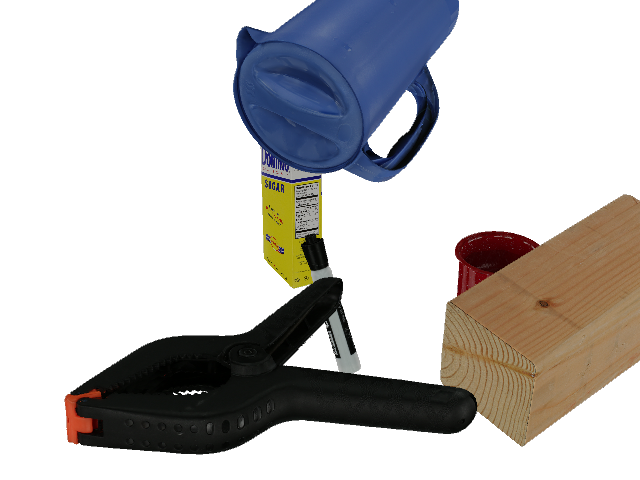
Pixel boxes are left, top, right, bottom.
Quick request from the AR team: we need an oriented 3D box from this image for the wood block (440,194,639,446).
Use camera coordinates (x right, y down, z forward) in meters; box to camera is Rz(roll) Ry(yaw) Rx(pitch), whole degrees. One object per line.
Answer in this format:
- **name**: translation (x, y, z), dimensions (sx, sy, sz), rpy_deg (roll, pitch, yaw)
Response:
- **wood block**: translation (0.200, 0.056, 0.835), dimensions (0.205, 0.090, 0.091), rpy_deg (-27, 46, -28)

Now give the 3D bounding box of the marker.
- **marker**: translation (0.008, 0.052, 0.875), dimensions (0.020, 0.121, 0.020), rpy_deg (-16, 14, 4)

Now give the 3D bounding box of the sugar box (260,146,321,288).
- **sugar box**: translation (-0.034, -0.043, 1.235), dimensions (0.048, 0.176, 0.093), rpy_deg (-14, 27, -22)

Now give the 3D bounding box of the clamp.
- **clamp**: translation (-0.040, 0.073, 0.601), dimensions (0.209, 0.036, 0.165), rpy_deg (-7, 25, -19)

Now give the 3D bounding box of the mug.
- **mug**: translation (0.182, 0.042, 1.123), dimensions (0.093, 0.081, 0.117), rpy_deg (-5, 30, -9)

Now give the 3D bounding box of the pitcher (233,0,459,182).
- **pitcher**: translation (0.043, -0.171, 1.001), dimensions (0.145, 0.149, 0.242), rpy_deg (13, 42, 29)
